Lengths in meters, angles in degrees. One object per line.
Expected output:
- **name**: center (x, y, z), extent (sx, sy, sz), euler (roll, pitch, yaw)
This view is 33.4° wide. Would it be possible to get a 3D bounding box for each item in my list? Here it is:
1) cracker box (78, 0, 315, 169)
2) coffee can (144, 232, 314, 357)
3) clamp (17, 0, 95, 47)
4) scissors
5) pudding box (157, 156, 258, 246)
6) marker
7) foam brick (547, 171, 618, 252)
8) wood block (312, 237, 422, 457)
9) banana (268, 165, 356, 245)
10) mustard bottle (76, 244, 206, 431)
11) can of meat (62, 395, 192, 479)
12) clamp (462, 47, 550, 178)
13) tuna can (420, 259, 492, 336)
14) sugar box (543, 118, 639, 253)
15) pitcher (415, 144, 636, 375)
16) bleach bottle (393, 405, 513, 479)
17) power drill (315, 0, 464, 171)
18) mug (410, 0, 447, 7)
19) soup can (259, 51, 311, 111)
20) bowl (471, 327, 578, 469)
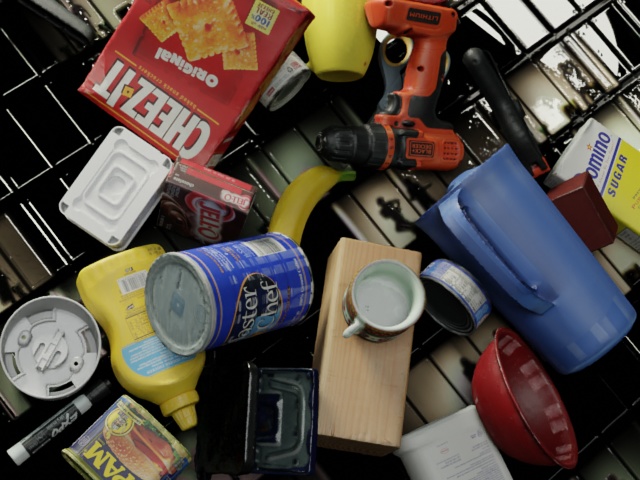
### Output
- **cracker box**: center (-0.132, -0.201, 1.147), extent (0.164, 0.072, 0.214), euler (36, 99, 3)
- **coffee can**: center (-0.090, 0.052, 1.077), extent (0.140, 0.103, 0.103), euler (-13, 73, -45)
- **clamp**: center (-0.367, -0.279, 1.194), extent (0.164, 0.036, 0.210), euler (-24, 76, -17)
- **scissors**: center (0.069, -0.175, 1.255), extent (0.201, 0.016, 0.096), euler (-39, 81, -19)
- **pudding box**: center (-0.120, -0.035, 1.122), extent (0.090, 0.114, 0.039), euler (23, 65, -3)
- **marker**: center (-0.260, 0.182, 1.077), extent (0.121, 0.020, 0.020), euler (-39, 83, -19)
- **foam brick**: center (0.296, -0.028, 1.210), extent (0.078, 0.051, 0.053), euler (60, 29, -10)
- **wood block**: center (0.044, 0.114, 1.119), extent (0.090, 0.090, 0.206), euler (11, 71, -6)
- **banana**: center (-0.023, -0.010, 1.173), extent (0.069, 0.037, 0.197), euler (25, 70, -2)
- **mustard bottle**: center (-0.171, 0.105, 1.096), extent (0.096, 0.058, 0.192), euler (-20, 77, -27)
- **can of meat**: center (-0.190, 0.217, 1.060), extent (0.102, 0.057, 0.083), euler (43, 67, 4)
- **clamp**: center (0.212, -0.151, 1.229), extent (0.039, 0.120, 0.171), euler (-31, 81, 22)
- **tuna can**: center (0.143, 0.062, 1.156), extent (0.086, 0.086, 0.033), euler (44, 68, 5)
- **sugar box**: center (0.362, -0.055, 1.256), extent (0.176, 0.048, 0.093), euler (36, 71, 1)
- **pitcher**: center (0.223, 0.027, 1.156), extent (0.149, 0.145, 0.243), euler (-39, 86, -22)
- **bleach bottle**: center (0.169, 0.303, 1.097), extent (0.102, 0.068, 0.251), euler (-21, 80, -18)
- **power drill**: center (0.083, -0.171, 1.191), extent (0.184, 0.057, 0.188), euler (2, 96, -29)
- **mug**: center (0.116, -0.314, 1.272), extent (0.093, 0.082, 0.117), euler (6, 71, -9)
- **soup can**: center (-0.068, -0.205, 1.210), extent (0.068, 0.069, 0.102), euler (-41, 85, -20)
- **bowl**: center (0.206, 0.175, 1.120), extent (0.055, 0.161, 0.162), euler (-31, 78, 22)
